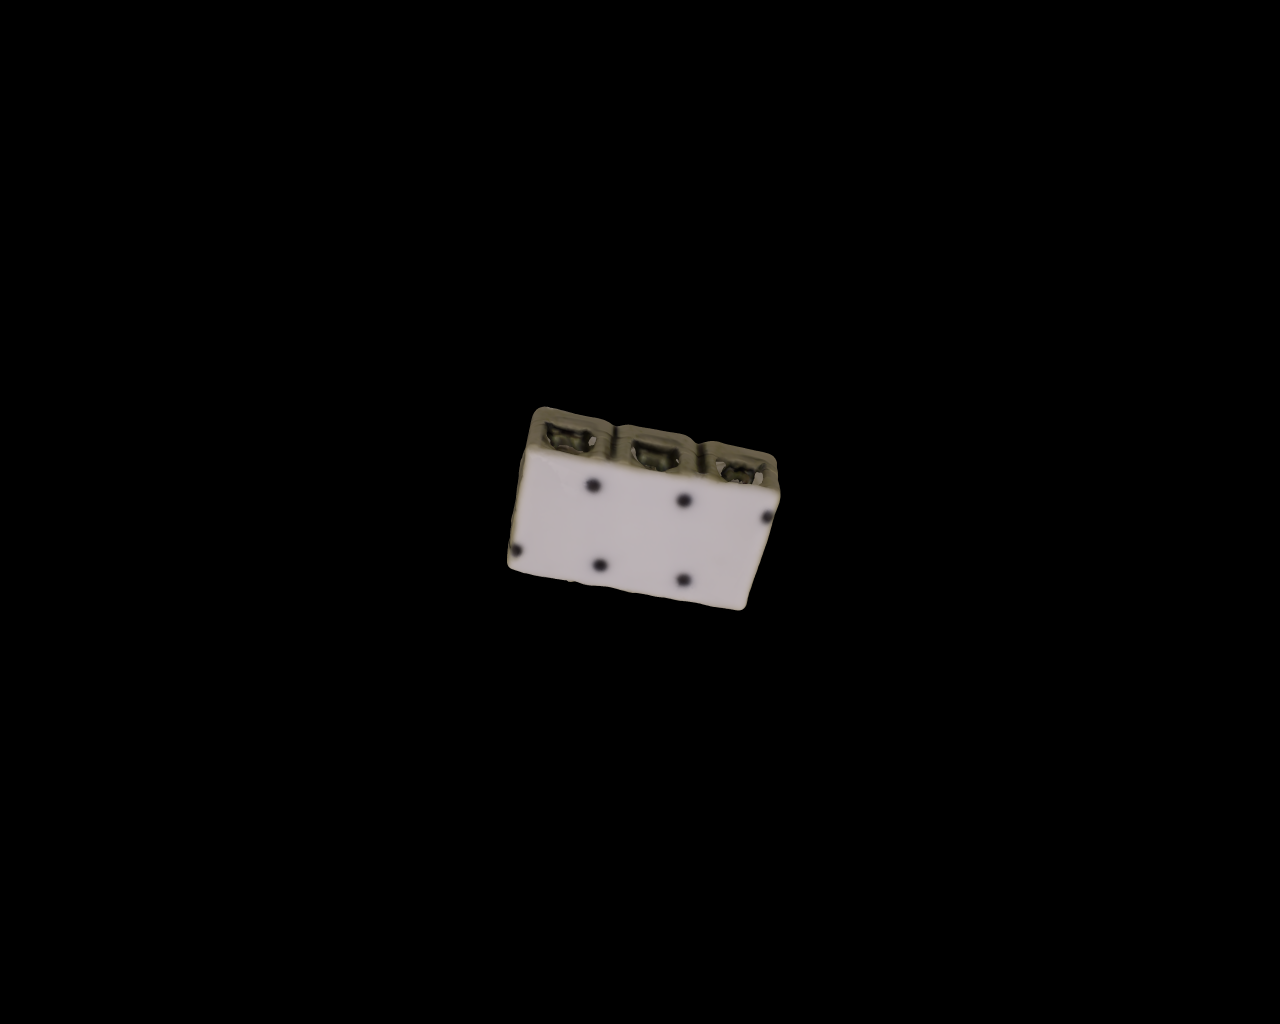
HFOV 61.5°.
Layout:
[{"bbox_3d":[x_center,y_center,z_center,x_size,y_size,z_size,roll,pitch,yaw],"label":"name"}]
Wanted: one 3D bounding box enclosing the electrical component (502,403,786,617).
[{"bbox_3d":[0.001,-0.003,0.650,0.150,0.089,0.062,11,30,-7],"label":"electrical component"}]
